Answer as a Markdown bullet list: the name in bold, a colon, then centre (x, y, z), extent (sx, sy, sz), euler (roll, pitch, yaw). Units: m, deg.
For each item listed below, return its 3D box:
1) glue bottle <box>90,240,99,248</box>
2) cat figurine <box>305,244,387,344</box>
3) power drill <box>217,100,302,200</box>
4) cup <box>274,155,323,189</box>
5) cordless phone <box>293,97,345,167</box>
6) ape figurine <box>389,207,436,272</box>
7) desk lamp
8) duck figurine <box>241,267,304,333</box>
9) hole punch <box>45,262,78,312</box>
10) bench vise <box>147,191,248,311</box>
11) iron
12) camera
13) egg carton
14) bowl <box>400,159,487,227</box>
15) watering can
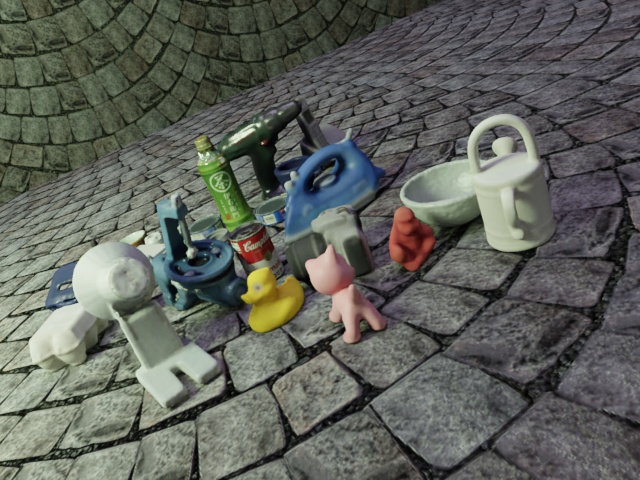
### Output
- **glue bottle**: centre (-0.377, 0.074, 1.058), extent (0.037, 0.173, 0.078), euler (-28, 26, -13)
- **cat figurine**: centre (0.029, 0.065, 0.808), extent (0.067, 0.118, 0.127), euler (-27, 25, -11)
- **power drill**: centre (-0.118, -0.205, 1.364), extent (0.229, 0.209, 0.075), euler (-16, 26, 13)
- **cup**: centre (-0.034, -0.133, 1.287), extent (0.117, 0.095, 0.092), euler (-6, 29, 31)
- **cordless phone**: centre (-0.003, -0.291, 1.471), extent (0.093, 0.185, 0.148), euler (-6, 29, 30)
- **ape figurine**: centre (0.139, -0.009, 0.898), extent (0.078, 0.092, 0.076), euler (-22, 25, 1)
- **desk lamp**: centre (-0.264, 0.108, 0.848), extent (0.118, 0.214, 0.202), euler (-35, 28, -26)
- **duck figurine**: centre (-0.079, 0.082, 0.900), extent (0.105, 0.086, 0.077), euler (-37, 29, -29)
- **hole punch**: centre (-0.517, 0.106, 1.206), extent (0.108, 0.091, 0.101), euler (-15, 26, 15)
- **bench vise**: centre (-0.247, 0.027, 0.989), extent (0.207, 0.220, 0.121), euler (-12, 27, 21)
- **iron**: centre (0.006, -0.114, 1.160), extent (0.259, 0.142, 0.118), euler (-36, 28, -27)
- **camera**: centre (0.009, 0.003, 0.970), extent (0.137, 0.101, 0.143), euler (-21, 25, 2)
- **egg carton**: centre (-0.457, 0.172, 1.051), extent (0.107, 0.069, 0.150), euler (-17, 25, 12)
- **bowl**: centre (0.225, -0.070, 0.971), extent (0.167, 0.075, 0.167), euler (-18, 25, 9)
- **watering can**: centre (0.272, -0.092, 0.835), extent (0.101, 0.194, 0.172), euler (-21, 25, 3)
